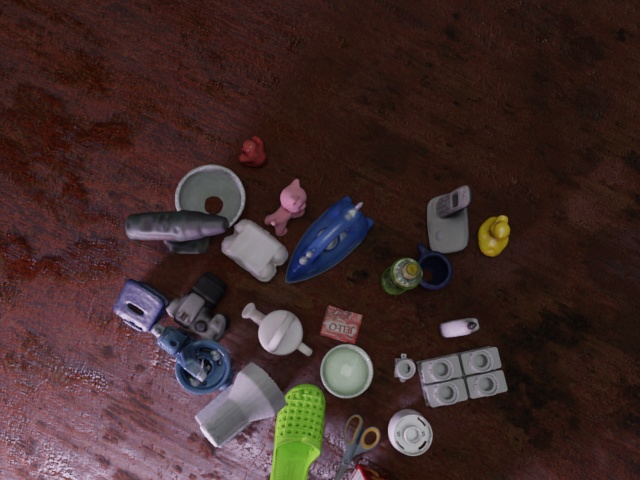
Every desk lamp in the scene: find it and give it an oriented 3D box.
[{"bbox_3d":[-0.175,0.367,1.239,0.203,0.213,0.118,-41,84,-9],"label":"desk lamp"}]

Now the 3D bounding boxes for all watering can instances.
[{"bbox_3d":[-0.095,0.206,1.283,0.173,0.194,0.101,12,79,-1],"label":"watering can"}]

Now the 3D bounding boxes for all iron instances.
[{"bbox_3d":[0.012,0.005,1.352,0.118,0.141,0.258,44,80,5],"label":"iron"}]

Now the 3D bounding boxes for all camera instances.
[{"bbox_3d":[-0.265,0.152,1.330,0.143,0.101,0.137,34,80,3],"label":"camera"}]

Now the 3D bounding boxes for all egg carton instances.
[{"bbox_3d":[-0.155,0.024,1.376,0.150,0.069,0.107,36,80,4],"label":"egg carton"}]

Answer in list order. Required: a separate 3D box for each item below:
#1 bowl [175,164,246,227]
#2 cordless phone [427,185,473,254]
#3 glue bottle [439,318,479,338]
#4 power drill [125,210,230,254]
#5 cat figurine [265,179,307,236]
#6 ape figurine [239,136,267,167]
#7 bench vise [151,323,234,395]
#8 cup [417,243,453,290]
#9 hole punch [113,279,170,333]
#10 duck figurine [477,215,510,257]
[{"bbox_3d":[-0.261,-0.094,1.388,0.167,0.074,0.167,1,80,-3],"label":"bowl"},{"bbox_3d":[0.318,-0.048,1.357,0.094,0.185,0.147,-4,80,-4],"label":"cordless phone"},{"bbox_3d":[0.330,0.200,1.318,0.078,0.173,0.037,-14,81,-5],"label":"glue bottle"},{"bbox_3d":[-0.311,-0.021,1.304,0.229,0.208,0.075,0,80,-3],"label":"power drill"},{"bbox_3d":[-0.077,-0.080,1.374,0.067,0.117,0.128,39,80,4],"label":"cat figurine"},{"bbox_3d":[-0.168,-0.220,1.408,0.078,0.092,0.076,-36,83,-9],"label":"ape figurine"},{"bbox_3d":[-0.291,0.265,1.248,0.207,0.219,0.121,20,79,1],"label":"bench vise"},{"bbox_3d":[0.257,0.066,1.378,0.092,0.095,0.118,-27,82,-7],"label":"cup"},{"bbox_3d":[-0.414,0.155,1.326,0.108,0.091,0.101,31,80,3],"label":"hole punch"},{"bbox_3d":[0.434,-0.013,1.407,0.077,0.086,0.105,18,79,0],"label":"duck figurine"}]
